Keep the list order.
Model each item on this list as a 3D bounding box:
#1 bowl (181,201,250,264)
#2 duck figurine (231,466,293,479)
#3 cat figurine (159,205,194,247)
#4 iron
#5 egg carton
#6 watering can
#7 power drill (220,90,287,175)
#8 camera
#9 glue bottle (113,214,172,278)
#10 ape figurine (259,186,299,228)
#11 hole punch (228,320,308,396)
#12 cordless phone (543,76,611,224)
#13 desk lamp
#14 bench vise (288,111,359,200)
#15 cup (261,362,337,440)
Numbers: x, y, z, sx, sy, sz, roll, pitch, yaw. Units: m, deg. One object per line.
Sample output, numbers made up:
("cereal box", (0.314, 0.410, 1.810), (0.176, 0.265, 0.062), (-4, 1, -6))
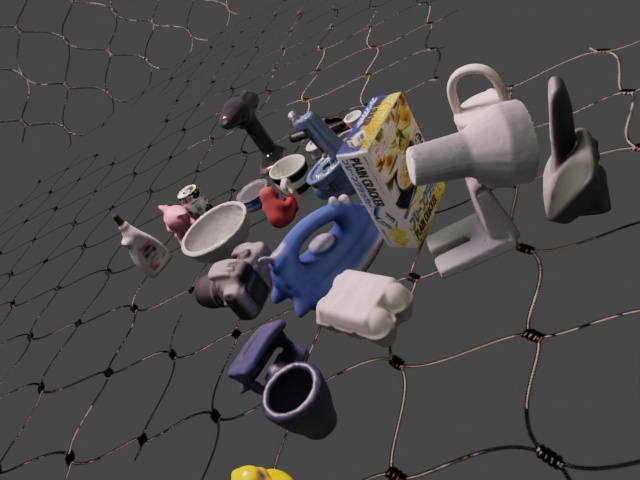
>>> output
("bowl", (-0.213, -0.003, 1.247), (0.167, 0.075, 0.167), (-22, 35, 17))
("duck figurine", (-0.080, 0.315, 0.720), (0.104, 0.086, 0.078), (3, 48, 42))
("cat figurine", (-0.343, -0.049, 1.376), (0.067, 0.118, 0.127), (-40, 34, -9))
("iron", (0.009, 0.004, 0.989), (0.259, 0.142, 0.118), (-47, 35, -19))
("egg carton", (0.068, 0.103, 0.879), (0.149, 0.070, 0.107), (7, 51, 45))
("watering can", (0.283, -0.209, 0.980), (0.100, 0.195, 0.173), (-22, 35, 17))
("power drill", (-0.167, -0.270, 1.424), (0.075, 0.209, 0.229), (-22, 35, 17))
("camera", (-0.169, 0.073, 1.088), (0.136, 0.101, 0.143), (-10, 40, 31))
("glue bottle", (-0.419, 0.005, 1.319), (0.037, 0.174, 0.078), (0, 46, 40))
("ape figurine", (-0.095, -0.077, 1.225), (0.077, 0.092, 0.076), (-4, 43, 37))
("hole punch", (-0.094, 0.181, 0.896), (0.100, 0.091, 0.109), (4, 49, 43))
("cordless phone", (0.352, -0.130, 0.829), (0.094, 0.185, 0.147), (-15, 38, 26))
("desk lamp", (0.227, -0.077, 0.841), (0.203, 0.214, 0.117), (-27, 34, 11))
("bench vise", (0.043, -0.173, 1.113), (0.206, 0.220, 0.121), (-14, 38, 28))
("cup", (-0.026, 0.222, 0.783), (0.092, 0.095, 0.117), (-42, 34, -12))
